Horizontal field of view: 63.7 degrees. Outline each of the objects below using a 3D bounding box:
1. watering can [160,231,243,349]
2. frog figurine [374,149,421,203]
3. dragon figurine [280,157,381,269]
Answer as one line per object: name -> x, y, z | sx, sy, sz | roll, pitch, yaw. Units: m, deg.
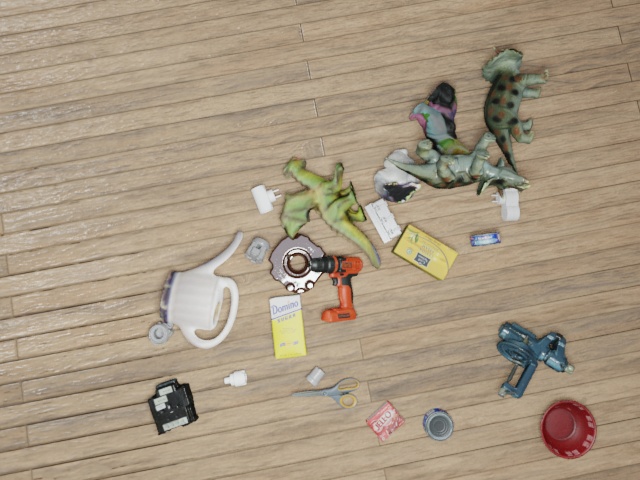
watering can -> -0.341, 0.134, 1.496 | 0.224, 0.351, 0.103 | 8, -10, 1
frog figurine -> 0.229, -0.195, 1.553 | 0.137, 0.163, 0.120 | -11, -41, 5
dragon figurine -> 0.005, -0.076, 1.518 | 0.242, 0.415, 0.121 | -20, -15, 4
